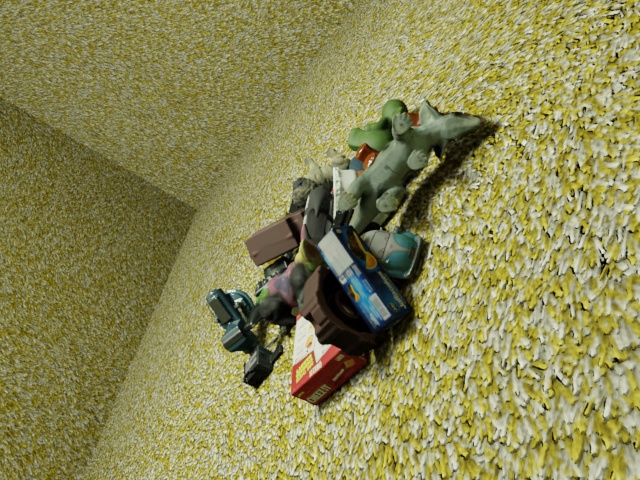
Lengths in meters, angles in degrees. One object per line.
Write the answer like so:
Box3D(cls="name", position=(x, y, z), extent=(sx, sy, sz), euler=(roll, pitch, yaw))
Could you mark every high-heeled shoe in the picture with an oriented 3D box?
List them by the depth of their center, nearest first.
Box3D(cls="high-heeled shoe", position=(-0.003, -0.004, 1.310), extent=(0.145, 0.086, 0.248), euler=(-79, -8, -64))

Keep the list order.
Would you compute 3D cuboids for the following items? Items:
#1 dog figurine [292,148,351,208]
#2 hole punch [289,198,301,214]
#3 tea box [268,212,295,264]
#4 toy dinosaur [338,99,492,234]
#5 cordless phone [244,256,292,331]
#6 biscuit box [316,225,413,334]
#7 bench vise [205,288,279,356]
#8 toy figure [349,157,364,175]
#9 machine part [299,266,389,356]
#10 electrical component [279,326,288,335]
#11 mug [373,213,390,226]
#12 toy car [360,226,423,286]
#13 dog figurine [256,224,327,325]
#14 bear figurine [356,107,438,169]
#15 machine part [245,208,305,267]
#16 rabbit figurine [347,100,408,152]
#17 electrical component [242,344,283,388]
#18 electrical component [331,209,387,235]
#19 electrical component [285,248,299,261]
Box3D(cls="dog figurine", position=(0.018, -0.155, 1.463), extent=(0.172, 0.121, 0.191), euler=(-18, 26, 18))
Box3D(cls="hole punch", position=(-0.019, -0.082, 1.570), extent=(0.116, 0.092, 0.142), euler=(-9, 33, 18))
Box3D(cls="tea box", position=(-0.117, 0.003, 1.642), extent=(0.169, 0.098, 0.068), euler=(-46, 23, 36))
Box3D(cls="toy dinosaur", position=(0.150, -0.136, 1.092), extent=(0.404, 0.131, 0.192), euler=(-47, -9, 21))
Box3D(cls="cordless phone", position=(-0.124, 0.142, 1.353), extent=(0.146, 0.088, 0.184), euler=(-35, 18, 47))
Box3D(cls="biscuit box", position=(0.078, 0.068, 0.968), extent=(0.203, 0.063, 0.059), euler=(56, 128, 21))
Box3D(cls="bench vise", position=(-0.211, 0.222, 1.493), extent=(0.129, 0.224, 0.240), euler=(-50, -9, 10))
Box3D(cls="toy figure", position=(0.108, -0.167, 1.409), extent=(0.154, 0.058, 0.064), euler=(-92, 9, -51))
Box3D(cls="machine part", position=(0.046, 0.126, 0.978), extent=(0.056, 0.179, 0.179), euler=(-49, 22, 34))
Box3D(cls="electrical component", position=(-0.097, 0.202, 1.367), extent=(0.021, 0.063, 0.094), euler=(-14, 15, -3))
Box3D(cls="mug", position=(0.125, -0.086, 1.225), extent=(0.107, 0.081, 0.110), euler=(-65, 18, 5))
Box3D(cls="toy car", position=(0.117, 0.026, 1.045), extent=(0.162, 0.103, 0.109), euler=(-16, 45, 59))
Box3D(cls="dog figurine", position=(-0.054, 0.077, 1.212), extent=(0.108, 0.192, 0.219), euler=(-85, -6, -62))
Box3D(cls="bear figurine", position=(0.189, -0.227, 1.208), extent=(0.195, 0.132, 0.120), euler=(-58, 22, 21))
Box3D(cls="machine part", position=(-0.082, -0.014, 1.422), extent=(0.201, 0.087, 0.201), euler=(-28, -1, 28))
Box3D(cls="rabbit figurine", position=(0.169, -0.286, 1.345), extent=(0.159, 0.121, 0.170), euler=(3, 65, 61))
Box3D(cls="electrical component", position=(-0.144, 0.304, 1.346), extent=(0.119, 0.047, 0.075), euler=(-52, 22, 23))
Box3D(cls="electrical component", position=(0.072, 0.011, 1.156), extent=(0.058, 0.115, 0.134), euler=(-30, 37, 60))
Box3D(cls="electrical component", position=(-0.087, 0.055, 1.539), extent=(0.078, 0.045, 0.102), euler=(-47, 2, 24))
